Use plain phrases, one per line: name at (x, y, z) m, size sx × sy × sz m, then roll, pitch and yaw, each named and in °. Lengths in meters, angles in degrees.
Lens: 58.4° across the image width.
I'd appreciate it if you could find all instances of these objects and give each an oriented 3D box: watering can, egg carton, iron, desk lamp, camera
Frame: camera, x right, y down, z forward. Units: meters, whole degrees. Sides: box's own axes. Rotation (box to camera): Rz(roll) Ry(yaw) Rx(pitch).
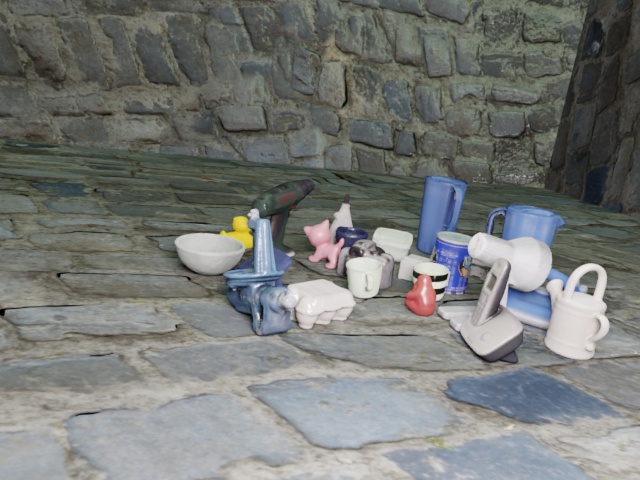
watering can at (0.537, 0.139, 1.200) m, size 0.101 × 0.194 × 0.172 m, roll -4°, pitch 19°, yaw -38°
egg carton at (-0.006, 0.131, 1.188) m, size 0.151 × 0.069 × 0.107 m, roll -7°, pitch 21°, yaw -43°
iron at (0.531, 0.127, 1.341) m, size 0.257 × 0.141 × 0.119 m, roll 16°, pitch 17°, yaw 26°
desk lamp at (0.388, 0.090, 1.264) m, size 0.204 × 0.213 × 0.117 m, roll 2°, pitch 16°, yaw -20°
camera at (0.137, 0.051, 1.489) m, size 0.142 × 0.101 × 0.137 m, roll 17°, pitch 17°, yaw 29°

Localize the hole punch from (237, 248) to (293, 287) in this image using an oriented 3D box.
hole punch at (-0.126, 0.071, 1.301) m, size 0.101 × 0.091 × 0.108 m, roll -8°, pitch 22°, yaw -45°

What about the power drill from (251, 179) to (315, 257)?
power drill at (-0.100, -0.059, 1.565) m, size 0.075 × 0.208 × 0.230 m, roll 17°, pitch 18°, yaw 31°

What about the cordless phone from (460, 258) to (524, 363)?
cordless phone at (0.350, 0.136, 1.131) m, size 0.094 × 0.185 × 0.147 m, roll 5°, pitch 16°, yaw -10°

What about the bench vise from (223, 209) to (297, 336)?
bench vise at (-0.100, 0.060, 1.111) m, size 0.206 × 0.220 × 0.122 m, roll 18°, pitch 18°, yaw 33°

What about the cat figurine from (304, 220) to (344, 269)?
cat figurine at (0.014, 0.006, 1.560) m, size 0.127 × 0.118 × 0.067 m, roll 19°, pitch 19°, yaw 36°

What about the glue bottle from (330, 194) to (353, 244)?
glue bottle at (0.067, -0.050, 1.685) m, size 0.078 × 0.173 × 0.037 m, roll 2°, pitch 17°, yaw -22°

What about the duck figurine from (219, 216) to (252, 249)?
duck figurine at (-0.230, -0.024, 1.604) m, size 0.105 × 0.086 × 0.077 m, roll 0°, pitch 17°, yaw -26°

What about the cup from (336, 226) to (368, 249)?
cup at (0.076, 0.015, 1.600) m, size 0.092 × 0.095 × 0.117 m, roll -1°, pitch 18°, yaw -30°

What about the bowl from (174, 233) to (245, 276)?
bowl at (-0.265, 0.041, 1.371) m, size 0.167 × 0.075 × 0.167 m, roll 8°, pitch 15°, yaw -2°

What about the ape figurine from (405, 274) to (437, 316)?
ape figurine at (0.234, 0.121, 1.302) m, size 0.078 × 0.092 × 0.076 m, roll 5°, pitch 16°, yaw -11°
